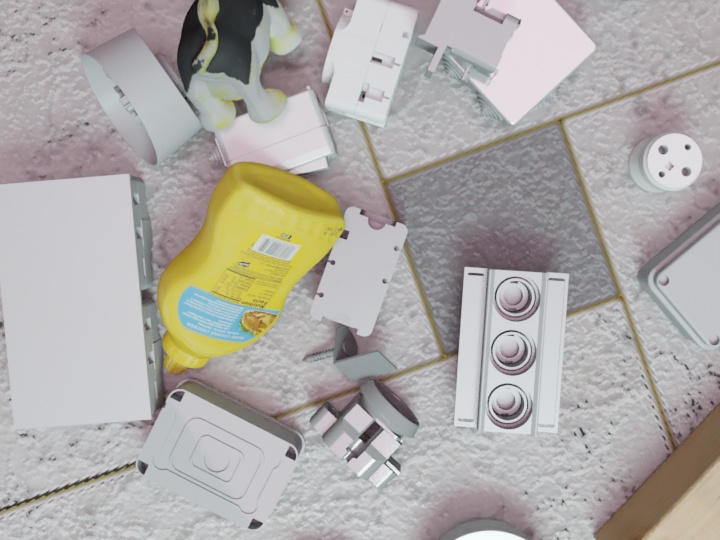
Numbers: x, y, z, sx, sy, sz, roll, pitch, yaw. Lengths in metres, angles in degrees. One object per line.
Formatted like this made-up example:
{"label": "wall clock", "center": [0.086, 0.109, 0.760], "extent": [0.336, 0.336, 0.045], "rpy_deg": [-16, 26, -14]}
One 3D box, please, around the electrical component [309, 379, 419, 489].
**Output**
{"label": "electrical component", "center": [0.009, 0.123, 0.840], "extent": [0.078, 0.058, 0.057], "rpy_deg": [44, 96, -1]}

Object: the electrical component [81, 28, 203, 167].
{"label": "electrical component", "center": [-0.166, -0.131, 0.816], "extent": [0.064, 0.099, 0.099], "rpy_deg": [-35, 91, -3]}

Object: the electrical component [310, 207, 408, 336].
{"label": "electrical component", "center": [0.000, 0.000, 0.834], "extent": [0.050, 0.055, 0.089], "rpy_deg": [20, 93, 1]}

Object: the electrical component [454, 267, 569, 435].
{"label": "electrical component", "center": [0.115, 0.060, 0.830], "extent": [0.079, 0.063, 0.121], "rpy_deg": [4, 93, 2]}

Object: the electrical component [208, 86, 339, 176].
{"label": "electrical component", "center": [-0.068, -0.094, 0.829], "extent": [0.096, 0.061, 0.061], "rpy_deg": [-20, 92, 3]}

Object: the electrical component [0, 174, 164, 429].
{"label": "electrical component", "center": [-0.217, 0.023, 0.841], "extent": [0.105, 0.060, 0.186], "rpy_deg": [-4, 93, 2]}

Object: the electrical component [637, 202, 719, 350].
{"label": "electrical component", "center": [0.281, -0.002, 0.825], "extent": [0.113, 0.057, 0.078], "rpy_deg": [-40, 91, 3]}

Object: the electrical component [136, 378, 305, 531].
{"label": "electrical component", "center": [-0.108, 0.143, 0.844], "extent": [0.113, 0.057, 0.078], "rpy_deg": [27, 93, 0]}

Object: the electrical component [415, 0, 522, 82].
{"label": "electrical component", "center": [0.079, -0.173, 0.781], "extent": [0.064, 0.042, 0.081], "rpy_deg": [25, 94, -3]}

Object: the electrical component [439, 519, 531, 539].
{"label": "electrical component", "center": [0.099, 0.248, 0.841], "extent": [0.108, 0.060, 0.108], "rpy_deg": [0, 93, 2]}

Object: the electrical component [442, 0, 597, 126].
{"label": "electrical component", "center": [0.118, -0.169, 0.826], "extent": [0.100, 0.048, 0.099], "rpy_deg": [-43, 91, 3]}

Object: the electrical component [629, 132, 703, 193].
{"label": "electrical component", "center": [0.234, -0.082, 0.823], "extent": [0.045, 0.055, 0.045], "rpy_deg": [0, 93, 2]}

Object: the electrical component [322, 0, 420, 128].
{"label": "electrical component", "center": [0.005, -0.162, 0.829], "extent": [0.056, 0.050, 0.089], "rpy_deg": [18, 93, 1]}
